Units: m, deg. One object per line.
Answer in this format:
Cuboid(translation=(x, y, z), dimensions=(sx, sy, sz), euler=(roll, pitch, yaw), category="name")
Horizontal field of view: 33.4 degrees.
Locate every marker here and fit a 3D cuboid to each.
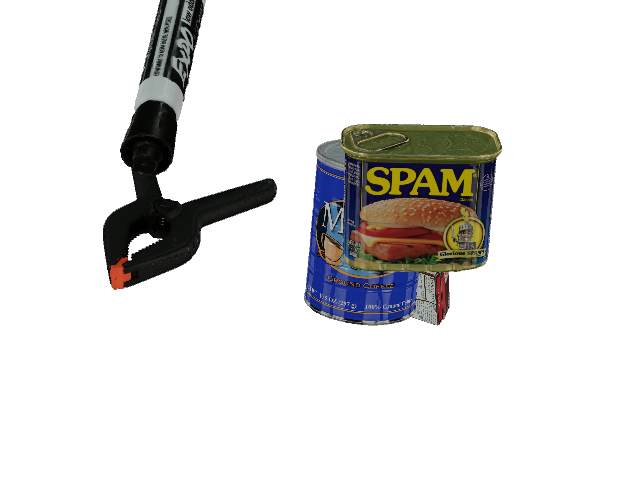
Cuboid(translation=(-0.059, -0.067, 0.415), dimensions=(0.020, 0.020, 0.121), euler=(0, 43, 2), category="marker")

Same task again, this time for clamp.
Cuboid(translation=(-0.160, -0.027, 1.057), dimensions=(0.165, 0.036, 0.209), euler=(21, 41, 18), category="clamp")

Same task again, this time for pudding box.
Cuboid(translation=(0.089, 0.041, 1.209), dimensions=(0.114, 0.039, 0.090), euler=(16, -39, 22), category="pudding box")

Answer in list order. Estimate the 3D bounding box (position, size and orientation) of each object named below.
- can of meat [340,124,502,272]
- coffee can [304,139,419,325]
Cuboid(translation=(0.063, -0.027, 0.699), dimensions=(0.102, 0.084, 0.057), euler=(1, 25, 1), category="can of meat")
Cuboid(translation=(0.042, -0.010, 0.943), dimensions=(0.103, 0.140, 0.103), euler=(5, 19, -2), category="coffee can")
